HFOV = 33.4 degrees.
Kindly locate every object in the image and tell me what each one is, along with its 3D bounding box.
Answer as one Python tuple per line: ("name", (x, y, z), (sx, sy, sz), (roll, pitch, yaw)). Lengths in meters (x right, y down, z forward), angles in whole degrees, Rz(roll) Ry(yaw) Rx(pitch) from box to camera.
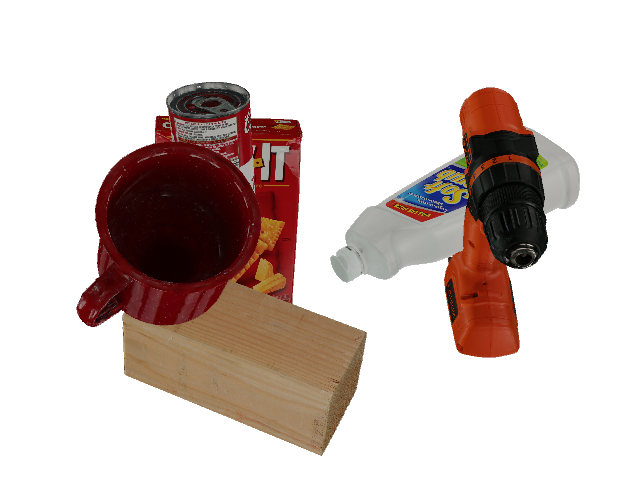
("soup can", (-0.089, -0.071, 0.883), (0.068, 0.102, 0.068), (-1, 30, 1))
("bleach bottle", (0.126, -0.024, 1.042), (0.250, 0.068, 0.103), (-28, 45, -19))
("cracker box", (-0.108, -0.029, 1.219), (0.164, 0.214, 0.072), (1, 22, -8))
("wood block", (-0.071, 0.106, 0.998), (0.206, 0.090, 0.090), (20, 44, 14))
("power drill", (0.135, 0.002, 0.825), (0.057, 0.188, 0.184), (1, 42, 0))
("mug", (-0.096, 0.009, 0.625), (0.117, 0.093, 0.082), (-47, -4, -27))
